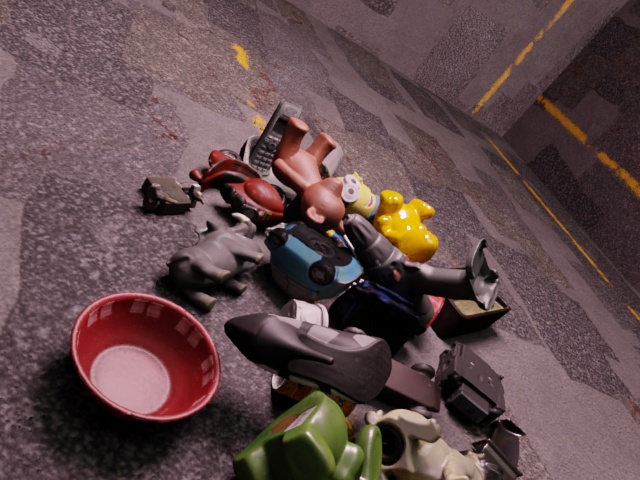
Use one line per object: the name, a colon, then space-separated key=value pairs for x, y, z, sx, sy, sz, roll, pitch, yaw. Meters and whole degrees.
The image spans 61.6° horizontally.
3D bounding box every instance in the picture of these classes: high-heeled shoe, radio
high-heeled shoe: x=-0.006 y=0.143 z=0.678 sx=0.145 sy=0.086 sz=0.248 roll=11 pitch=-13 yaw=30
radio: x=0.298 y=0.127 z=1.141 sx=0.229 sy=0.073 sz=0.131 roll=3 pitch=45 yaw=-49

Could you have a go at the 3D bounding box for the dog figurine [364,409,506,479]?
dog figurine: x=0.153 y=0.293 z=0.723 sx=0.190 sy=0.121 sz=0.172 roll=21 pitch=33 yaw=-57

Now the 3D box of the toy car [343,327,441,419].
toy car: x=0.098 y=0.206 z=0.806 sx=0.202 sy=0.053 sz=0.089 roll=29 pitch=47 yaw=-20

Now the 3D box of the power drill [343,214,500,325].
power drill: x=0.159 y=0.046 z=0.839 sx=0.231 sy=0.207 sz=0.086 roll=60 pitch=41 yaw=-27

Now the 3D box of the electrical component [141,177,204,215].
electrical component: x=-0.229 y=-0.071 z=0.835 sx=0.102 sy=0.045 sz=0.078 roll=0 pitch=48 yaw=-50

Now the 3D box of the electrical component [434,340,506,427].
electrical component: x=0.260 y=0.253 z=0.930 sx=0.115 sy=0.058 sz=0.134 roll=37 pitch=27 yaw=0

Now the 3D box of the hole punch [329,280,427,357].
hole punch: x=0.084 y=0.122 z=0.859 sx=0.142 sy=0.115 sz=0.092 roll=31 pitch=21 yaw=-16

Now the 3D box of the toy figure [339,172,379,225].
toy figure: x=0.090 y=-0.070 z=1.181 sx=0.180 sy=0.089 sz=0.082 roll=33 pitch=32 yaw=-28

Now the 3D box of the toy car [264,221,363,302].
toy car: x=-0.023 y=0.044 z=0.849 sx=0.162 sy=0.102 sz=0.109 roll=31 pitch=23 yaw=13

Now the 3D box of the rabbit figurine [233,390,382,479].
rabbit figurine: x=0.009 y=0.265 z=0.587 sx=0.170 sy=0.121 sz=0.159 roll=58 pitch=21 yaw=1

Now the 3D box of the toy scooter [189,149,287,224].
toy scooter: x=-0.149 y=-0.090 z=0.929 sx=0.184 sy=0.075 sz=0.135 roll=44 pitch=28 yaw=16

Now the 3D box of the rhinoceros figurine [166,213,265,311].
rhinoceros figurine: x=-0.145 y=0.024 z=0.777 sx=0.112 sy=0.073 sz=0.190 roll=32 pitch=29 yaw=10

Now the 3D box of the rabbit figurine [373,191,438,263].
rabbit figurine: x=0.169 y=-0.003 z=1.089 sx=0.122 sy=0.162 sz=0.173 roll=24 pitch=15 yaw=-30

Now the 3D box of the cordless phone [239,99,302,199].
cordless phone: x=-0.068 y=-0.178 z=1.037 sx=0.146 sy=0.184 sz=0.089 roll=16 pitch=31 yaw=-36

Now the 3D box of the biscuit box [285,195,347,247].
biscuit box: x=-0.002 y=-0.003 z=0.987 sx=0.059 sy=0.063 sz=0.203 roll=17 pitch=35 yaw=-38

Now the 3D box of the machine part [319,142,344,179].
machine part: x=0.002 y=-0.173 z=1.227 sx=0.079 sy=0.079 sz=0.243 roll=37 pitch=27 yaw=-4

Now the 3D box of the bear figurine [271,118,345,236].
bear figurine: x=-0.006 y=-0.106 z=0.946 sx=0.120 sy=0.132 sz=0.196 roll=19 pitch=23 yaw=-44

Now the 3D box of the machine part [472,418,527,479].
machine part: x=0.292 y=0.336 z=0.867 sx=0.084 sy=0.039 sz=0.139 roll=41 pitch=29 yaw=15
